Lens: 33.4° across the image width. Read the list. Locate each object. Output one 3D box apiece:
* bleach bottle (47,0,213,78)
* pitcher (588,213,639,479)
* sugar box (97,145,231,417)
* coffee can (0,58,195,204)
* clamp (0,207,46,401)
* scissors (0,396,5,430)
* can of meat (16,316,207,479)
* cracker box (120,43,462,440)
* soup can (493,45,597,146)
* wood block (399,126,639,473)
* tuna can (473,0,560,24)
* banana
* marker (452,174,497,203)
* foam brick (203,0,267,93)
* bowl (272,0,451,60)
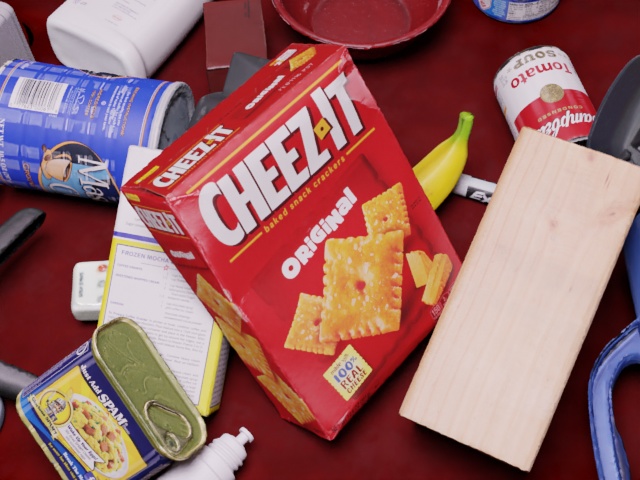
[{"bbox_3d":[-0.128,-0.239,0.964,0.103,0.068,0.250,28,60,18],"label":"bleach bottle"},{"bbox_3d":[0.268,0.087,0.707,0.149,0.145,0.243,15,50,-24],"label":"pitcher"},{"bbox_3d":[-0.102,0.028,0.755,0.093,0.048,0.176,11,88,8],"label":"sugar box"},{"bbox_3d":[-0.180,-0.083,0.841,0.140,0.103,0.102,9,58,8],"label":"coffee can"},{"bbox_3d":[-0.271,0.074,0.752,0.209,0.036,0.164,-18,70,-22],"label":"clamp"},{"bbox_3d":[-0.280,0.174,0.733,0.096,0.016,0.201,4,58,4],"label":"scissors"},{"bbox_3d":[-0.139,0.116,0.705,0.084,0.057,0.102,-35,88,23],"label":"can of meat"},{"bbox_3d":[-0.005,0.001,0.719,0.164,0.213,0.072,-44,30,-23],"label":"cracker box"},{"bbox_3d":[0.186,-0.097,0.857,0.068,0.068,0.102,-12,57,-6],"label":"soup can"},{"bbox_3d":[0.138,0.043,0.715,0.090,0.090,0.206,22,83,15],"label":"wood block"},{"bbox_3d":[0.179,-0.237,0.966,0.086,0.034,0.086,-1,57,2],"label":"tuna can"},{"bbox_3d":[0.041,-0.024,0.817,0.197,0.069,0.037,-35,37,-8],"label":"banana"},{"bbox_3d":[0.136,-0.037,0.849,0.121,0.020,0.020,18,60,13],"label":"marker"},{"bbox_3d":[-0.071,-0.161,0.917,0.053,0.051,0.078,-5,58,-2],"label":"foam brick"},{"bbox_3d":[0.036,-0.212,0.942,0.162,0.055,0.162,-1,58,2],"label":"bowl"}]
